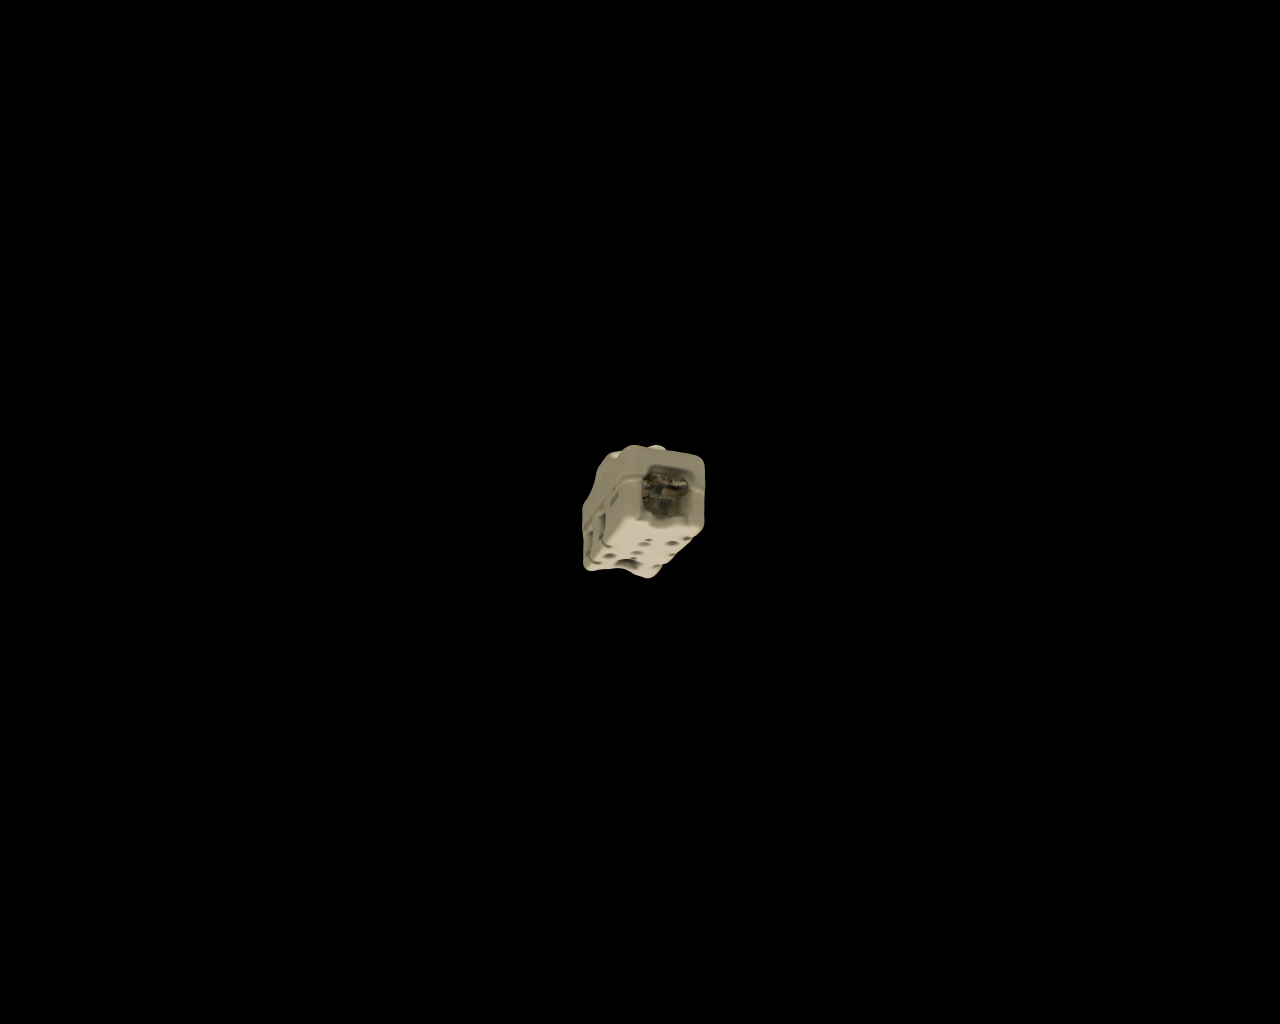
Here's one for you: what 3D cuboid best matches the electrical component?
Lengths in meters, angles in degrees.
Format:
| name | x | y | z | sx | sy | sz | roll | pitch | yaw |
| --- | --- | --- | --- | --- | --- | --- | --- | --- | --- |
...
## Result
| name | x | y | z | sx | sy | sz | roll | pitch | yaw |
| --- | --- | --- | --- | --- | --- | --- | --- | --- | --- |
| electrical component | 0.001 | -0.003 | 0.650 | 0.050 | 0.056 | 0.089 | 8 | -26 | -18 |
